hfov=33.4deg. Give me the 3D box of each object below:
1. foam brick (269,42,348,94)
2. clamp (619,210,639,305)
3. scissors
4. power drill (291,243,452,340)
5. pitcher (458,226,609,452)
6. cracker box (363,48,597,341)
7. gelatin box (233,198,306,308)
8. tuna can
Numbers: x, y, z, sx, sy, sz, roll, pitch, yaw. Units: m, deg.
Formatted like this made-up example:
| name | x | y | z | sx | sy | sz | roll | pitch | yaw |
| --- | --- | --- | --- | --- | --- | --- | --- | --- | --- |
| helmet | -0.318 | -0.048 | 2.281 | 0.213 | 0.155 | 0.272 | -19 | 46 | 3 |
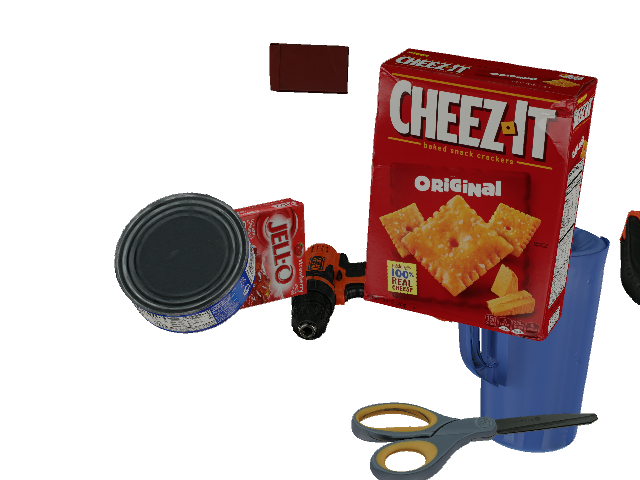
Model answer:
| name | x | y | z | sx | sy | sz | roll | pitch | yaw |
| --- | --- | --- | --- | --- | --- | --- | --- | --- | --- |
| foam brick | -0.013 | -0.185 | 1.148 | 0.078 | 0.051 | 0.053 | 0 | 11 | -13 |
| clamp | 0.265 | 0.042 | 0.708 | 0.120 | 0.039 | 0.171 | -2 | 45 | -19 |
| scissors | 0.123 | 0.164 | 0.856 | 0.202 | 0.016 | 0.096 | 3 | 32 | 7 |
| power drill | 0.061 | 0.058 | 1.239 | 0.187 | 0.057 | 0.184 | 1 | 28 | 5 |
| pitcher | 0.228 | 0.106 | 1.168 | 0.149 | 0.243 | 0.145 | 5 | 18 | 12 |
| cracker box | 0.126 | -0.037 | 0.882 | 0.164 | 0.214 | 0.072 | 13 | 26 | 23 |
| gelatin box | -0.050 | 0.011 | 0.964 | 0.073 | 0.089 | 0.030 | -12 | 22 | -31 |
| tuna can | -0.084 | 0.015 | 0.675 | 0.086 | 0.086 | 0.034 | 0 | -28 | 9 |
